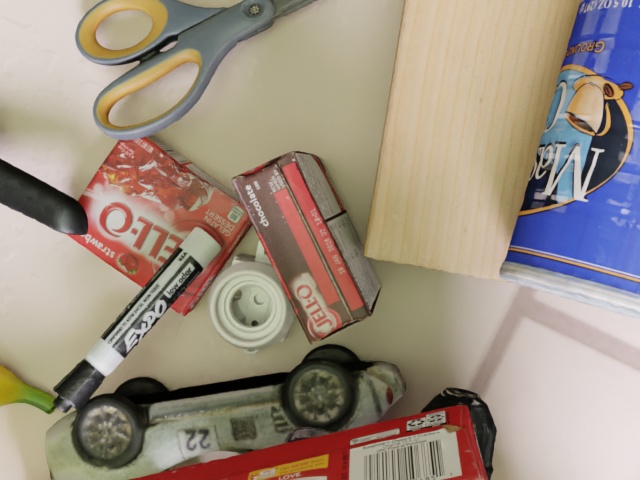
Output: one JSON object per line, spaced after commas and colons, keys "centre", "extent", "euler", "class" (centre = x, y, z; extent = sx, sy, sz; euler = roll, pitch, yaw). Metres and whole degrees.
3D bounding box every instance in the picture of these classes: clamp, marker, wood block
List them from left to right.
{"centre": [-0.219, -0.030, 0.613], "extent": [0.120, 0.039, 0.171], "euler": [-45, 77, 13], "class": "clamp"}
{"centre": [-0.099, 0.044, 0.571], "extent": [0.020, 0.020, 0.121], "euler": [40, 78, 2], "class": "marker"}
{"centre": [0.084, -0.087, 0.557], "extent": [0.091, 0.090, 0.206], "euler": [9, 95, 5], "class": "wood block"}

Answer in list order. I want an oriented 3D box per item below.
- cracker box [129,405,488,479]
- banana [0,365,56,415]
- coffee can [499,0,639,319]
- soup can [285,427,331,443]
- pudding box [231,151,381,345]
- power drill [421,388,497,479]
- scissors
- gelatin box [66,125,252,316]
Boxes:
{"centre": [0.015, 0.191, 0.471], "extent": [0.164, 0.072, 0.213], "euler": [-15, 110, 8], "class": "cracker box"}
{"centre": [-0.255, 0.123, 0.633], "extent": [0.198, 0.037, 0.069], "euler": [-32, 88, 7], "class": "banana"}
{"centre": [0.148, -0.036, 0.471], "extent": [0.103, 0.103, 0.140], "euler": [16, 90, 4], "class": "coffee can"}
{"centre": [-0.013, 0.154, 0.533], "extent": [0.068, 0.068, 0.102], "euler": [33, 108, 2], "class": "soup can"}
{"centre": [-0.004, 0.001, 0.560], "extent": [0.039, 0.113, 0.090], "euler": [-25, 91, 9], "class": "pudding box"}
{"centre": [0.121, 0.177, 0.563], "extent": [0.187, 0.057, 0.184], "euler": [9, 96, -13], "class": "power drill"}
{"centre": [-0.054, -0.135, 0.602], "extent": [0.201, 0.016, 0.096], "euler": [-40, 71, -6], "class": "scissors"}
{"centre": [-0.091, -0.011, 0.610], "extent": [0.089, 0.030, 0.073], "euler": [36, 97, 3], "class": "gelatin box"}
